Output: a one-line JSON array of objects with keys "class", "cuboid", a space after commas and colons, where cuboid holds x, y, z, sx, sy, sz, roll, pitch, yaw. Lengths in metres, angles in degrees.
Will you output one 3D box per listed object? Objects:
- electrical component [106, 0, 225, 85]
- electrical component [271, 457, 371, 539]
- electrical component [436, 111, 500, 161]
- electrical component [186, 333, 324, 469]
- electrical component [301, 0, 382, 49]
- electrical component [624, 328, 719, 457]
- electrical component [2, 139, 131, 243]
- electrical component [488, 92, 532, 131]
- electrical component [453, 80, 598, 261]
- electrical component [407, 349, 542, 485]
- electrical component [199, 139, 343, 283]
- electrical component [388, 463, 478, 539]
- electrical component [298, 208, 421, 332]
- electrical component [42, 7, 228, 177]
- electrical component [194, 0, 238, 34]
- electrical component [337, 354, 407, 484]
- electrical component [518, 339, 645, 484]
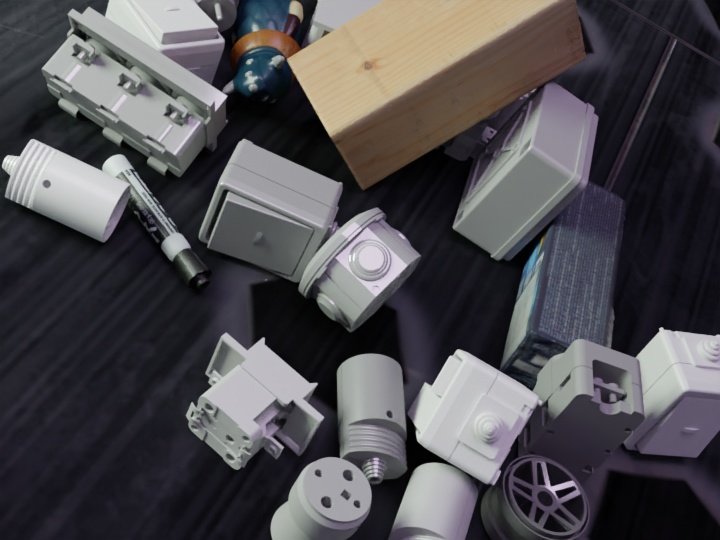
[{"class": "electrical component", "cuboid": [-0.159, -0.190, 0.854, 0.062, 0.061, 0.096, -17, 59, -38]}, {"class": "electrical component", "cuboid": [-0.022, 0.139, 0.618, 0.045, 0.055, 0.045, 15, 45, -15]}, {"class": "electrical component", "cuboid": [0.089, -0.138, 0.938, 0.078, 0.057, 0.058, 28, 43, -1]}, {"class": "electrical component", "cuboid": [-0.067, 0.083, 0.657, 0.081, 0.042, 0.064, 39, 45, 12]}, {"class": "electrical component", "cuboid": [0.013, -0.231, 0.984, 0.105, 0.060, 0.186, 21, 43, -9]}, {"class": "electrical component", "cuboid": [0.232, 0.088, 0.770, 0.062, 0.096, 0.061, 8, 47, -21]}, {"class": "electrical component", "cuboid": [-0.199, -0.055, 0.718, 0.081, 0.043, 0.043, 25, 43, -4]}, {"class": "electrical component", "cuboid": [0.133, -0.165, 0.987, 0.050, 0.055, 0.089, 1, 50, -27]}, {"class": "electrical component", "cuboid": [0.133, -0.080, 0.865, 0.056, 0.108, 0.108, 33, 42, -10]}, {"class": "electrical component", "cuboid": [0.069, 0.089, 0.677, 0.061, 0.061, 0.096, 30, 0, 1]}, {"class": "electrical component", "cuboid": [-0.058, -0.036, 0.760, 0.096, 0.061, 0.061, 24, 43, -6]}, {"class": "electrical component", "cuboid": [0.040, 0.159, 0.640, 0.043, 0.043, 0.081, 28, 43, -1]}, {"class": "electrical component", "cuboid": [0.000, 0.000, 0.745, 0.051, 0.080, 0.080, 44, 44, 8]}, {"class": "electrical component", "cuboid": [-0.164, -0.126, 0.784, 0.121, 0.078, 0.063, 33, 72, 4]}, {"class": "electrical component", "cuboid": [-0.123, -0.224, 0.893, 0.043, 0.077, 0.079, 6, 47, -23]}, {"class": "electrical component", "cuboid": [0.008, 0.098, 0.681, 0.043, 0.043, 0.081, 13, 45, -16]}, {"class": "electrical component", "cuboid": [0.147, 0.094, 0.725, 0.050, 0.089, 0.055, 20, 43, -10]}]
